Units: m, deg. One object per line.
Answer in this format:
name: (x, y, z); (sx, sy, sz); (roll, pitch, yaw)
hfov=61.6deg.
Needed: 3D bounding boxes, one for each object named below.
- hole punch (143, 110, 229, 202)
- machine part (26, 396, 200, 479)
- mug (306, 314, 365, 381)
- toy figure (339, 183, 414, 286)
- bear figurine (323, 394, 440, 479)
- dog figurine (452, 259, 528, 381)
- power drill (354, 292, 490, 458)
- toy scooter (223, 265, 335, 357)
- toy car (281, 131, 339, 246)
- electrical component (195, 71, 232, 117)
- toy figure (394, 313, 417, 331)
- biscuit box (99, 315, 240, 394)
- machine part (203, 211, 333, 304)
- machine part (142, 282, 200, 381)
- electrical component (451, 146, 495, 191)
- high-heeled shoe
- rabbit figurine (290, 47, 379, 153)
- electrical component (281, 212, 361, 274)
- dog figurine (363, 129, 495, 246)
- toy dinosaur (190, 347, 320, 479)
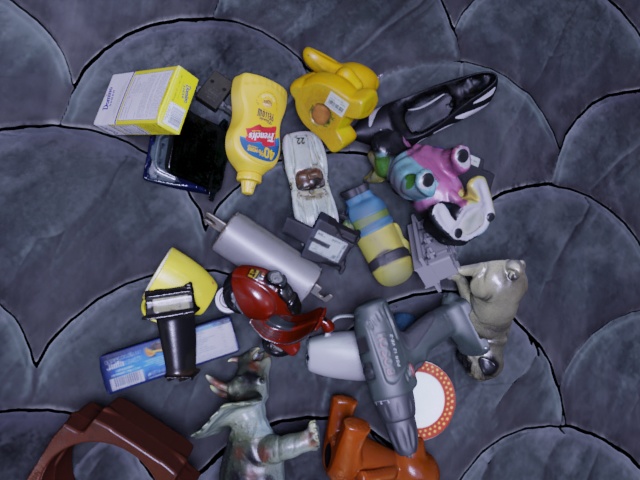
hole punch: (-0.215, -0.137, 0.865); (0.115, 0.092, 0.142); (20, 70, -47)
machine part: (-0.289, 0.340, 0.752); (0.201, 0.087, 0.201); (33, 101, -1)
mug: (0.032, 0.175, 0.869); (0.107, 0.081, 0.109); (-1, 100, -6)
toy figure: (0.092, -0.007, 0.901); (0.082, 0.089, 0.180); (-24, 93, 26)
bear figurine: (0.108, 0.331, 0.840); (0.196, 0.120, 0.131); (10, 98, -9)
dog figurine: (0.289, 0.135, 0.888); (0.121, 0.172, 0.190); (-5, 77, -1)
power drill: (0.158, 0.185, 0.831); (0.207, 0.086, 0.232); (-20, 82, -20)
toy scooter: (-0.055, 0.107, 0.814); (0.183, 0.135, 0.075); (60, 36, -28)
toy car: (-0.017, -0.085, 0.906); (0.073, 0.056, 0.201); (-10, 85, -13)
electrical component: (-0.177, -0.254, 0.912); (0.094, 0.021, 0.063); (33, 78, -5)
toy figure: (0.126, 0.196, 0.883); (0.064, 0.057, 0.154); (19, 61, -6)
biscuit box: (-0.229, 0.173, 0.827); (0.203, 0.063, 0.059); (-16, 88, -13)
machine part: (-0.085, 0.030, 0.868); (0.243, 0.079, 0.079); (34, 78, -7)
machine part: (-0.210, 0.135, 0.779); (0.084, 0.039, 0.138); (-11, 91, -19)
electrical component: (0.242, -0.096, 0.961); (0.115, 0.058, 0.134); (23, 79, -10)
high-heeled shoe: (0.180, -0.223, 0.919); (0.249, 0.145, 0.086); (-20, 86, -15)
rabbit figurine: (0.030, -0.249, 0.914); (0.162, 0.121, 0.173); (32, 48, 13)
electrical component: (-0.002, -0.003, 0.854); (0.119, 0.048, 0.074); (22, 108, -3)
dog figurine: (0.161, -0.091, 0.876); (0.108, 0.219, 0.191); (-38, 113, -11)
toy dinosaur: (-0.089, 0.375, 0.809); (0.192, 0.131, 0.404); (-3, 88, 1)
